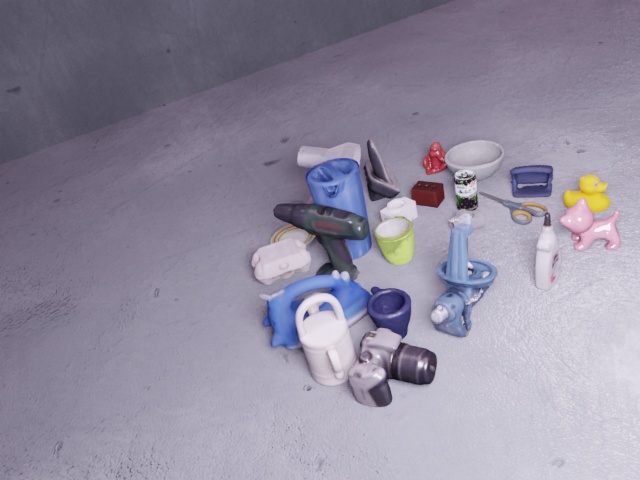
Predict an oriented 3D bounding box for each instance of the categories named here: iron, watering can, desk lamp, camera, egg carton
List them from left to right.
[{"bbox_3d":[-0.099,0.054,1.467,0.150,0.069,0.107,-20,33,-6],"label":"egg carton"},{"bbox_3d":[-0.005,0.131,1.248,0.258,0.142,0.118,-22,34,-9],"label":"iron"},{"bbox_3d":[0.004,0.181,1.122,0.101,0.194,0.172,-33,37,-24],"label":"watering can"},{"bbox_3d":[0.028,-0.172,1.615,0.202,0.214,0.118,-2,36,21],"label":"desk lamp"},{"bbox_3d":[0.139,0.233,1.072,0.136,0.101,0.143,6,39,30],"label":"camera"}]

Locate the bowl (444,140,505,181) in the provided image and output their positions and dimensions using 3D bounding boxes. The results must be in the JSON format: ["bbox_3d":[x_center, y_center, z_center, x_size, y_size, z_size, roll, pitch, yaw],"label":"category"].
[{"bbox_3d":[0.441,-0.215,1.632,0.167,0.075,0.167,-11,33,8],"label":"bowl"}]

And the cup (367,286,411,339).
[{"bbox_3d":[0.142,0.156,1.191,0.092,0.095,0.117,-25,34,-13],"label":"cup"}]

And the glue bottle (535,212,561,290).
[{"bbox_3d":[0.471,0.017,1.185,0.037,0.173,0.078,12,42,36],"label":"glue bottle"}]

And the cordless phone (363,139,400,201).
[{"bbox_3d":[0.168,-0.221,1.655,0.094,0.185,0.147,-15,33,2],"label":"cordless phone"}]

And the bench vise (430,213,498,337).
[{"bbox_3d":[0.286,0.072,1.139,0.121,0.220,0.207,-1,36,22],"label":"bench vise"}]

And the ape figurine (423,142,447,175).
[{"bbox_3d":[0.346,-0.249,1.706,0.077,0.092,0.076,17,45,40],"label":"ape figurine"}]

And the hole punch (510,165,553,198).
[{"bbox_3d":[0.554,-0.171,1.504,0.108,0.091,0.101,0,36,23],"label":"hole punch"}]

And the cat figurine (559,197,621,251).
[{"bbox_3d":[0.595,-0.039,1.266,0.127,0.118,0.067,-4,35,17],"label":"cat figurine"}]

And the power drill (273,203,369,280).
[{"bbox_3d":[0.013,0.005,1.365,0.228,0.209,0.076,1,37,24],"label":"power drill"}]

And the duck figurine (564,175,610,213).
[{"bbox_3d":[0.648,-0.118,1.391,0.104,0.086,0.078,5,38,29],"label":"duck figurine"}]
